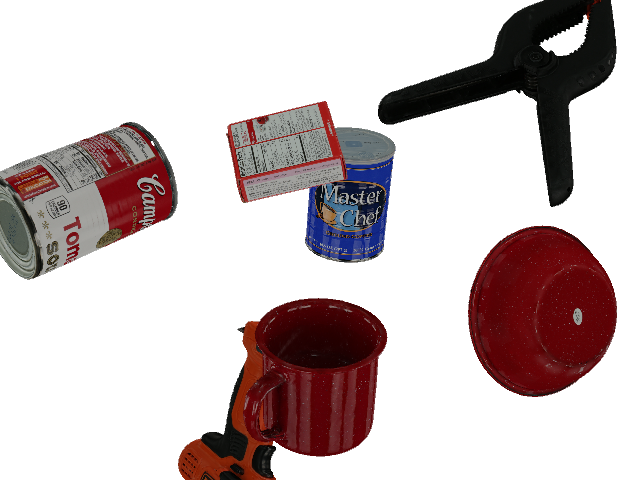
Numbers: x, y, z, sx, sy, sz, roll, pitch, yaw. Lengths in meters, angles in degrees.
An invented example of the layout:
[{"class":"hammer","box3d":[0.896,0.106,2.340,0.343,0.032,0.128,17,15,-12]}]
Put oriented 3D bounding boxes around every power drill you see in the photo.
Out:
[{"class":"power drill","box3d":[-0.046,0.182,0.984,0.057,0.188,0.185,14,11,-47]}]

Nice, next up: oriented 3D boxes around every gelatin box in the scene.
[{"class":"gelatin box","box3d":[-0.029,-0.073,0.878,0.089,0.073,0.030,-14,-44,-1]}]

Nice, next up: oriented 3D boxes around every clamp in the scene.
[{"class":"clamp","box3d":[0.171,-0.121,0.820,0.165,0.209,0.036,38,-22,28]}]

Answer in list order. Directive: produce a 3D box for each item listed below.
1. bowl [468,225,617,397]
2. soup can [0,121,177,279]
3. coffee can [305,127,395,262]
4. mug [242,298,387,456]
[{"class":"bowl","box3d":[0.218,0.067,0.980,0.161,0.162,0.055,0,1,-26]},{"class":"soup can","box3d":[-0.150,-0.026,0.665,0.102,0.068,0.069,-27,16,-34]},{"class":"coffee can","box3d":[0.036,-0.058,1.336,0.103,0.140,0.103,3,28,-2]},{"class":"mug","box3d":[-0.009,0.104,0.760,0.093,0.081,0.117,24,36,34]}]
